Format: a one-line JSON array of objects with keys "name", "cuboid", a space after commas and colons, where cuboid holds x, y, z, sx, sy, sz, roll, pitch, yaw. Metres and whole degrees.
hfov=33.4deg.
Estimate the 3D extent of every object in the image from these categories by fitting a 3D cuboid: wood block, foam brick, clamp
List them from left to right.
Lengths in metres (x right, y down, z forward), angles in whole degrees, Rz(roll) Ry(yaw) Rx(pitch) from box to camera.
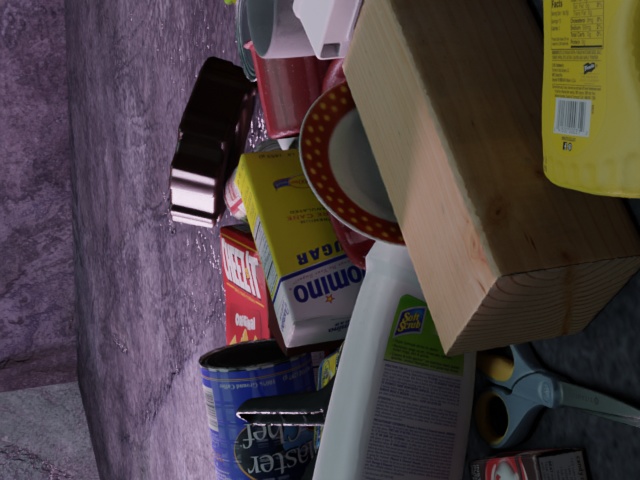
[{"name": "foam brick", "cuboid": [0.000, 0.063, 0.931, 0.051, 0.078, 0.053, -128, 37, -58]}, {"name": "clamp", "cuboid": [0.019, 0.140, 0.776, 0.210, 0.036, 0.164, -36, 37, 25]}, {"name": "wood block", "cuboid": [0.091, -0.051, 0.608, 0.091, 0.090, 0.206, 112, 145, -55]}]

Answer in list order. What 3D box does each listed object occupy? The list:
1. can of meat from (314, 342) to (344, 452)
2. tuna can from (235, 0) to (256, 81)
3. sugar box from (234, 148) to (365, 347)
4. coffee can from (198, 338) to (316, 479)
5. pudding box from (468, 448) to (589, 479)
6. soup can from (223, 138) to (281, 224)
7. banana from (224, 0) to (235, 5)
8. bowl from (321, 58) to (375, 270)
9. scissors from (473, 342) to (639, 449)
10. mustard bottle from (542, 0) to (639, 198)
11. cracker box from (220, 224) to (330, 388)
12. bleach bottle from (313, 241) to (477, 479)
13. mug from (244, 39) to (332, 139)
[{"name": "can of meat", "cuboid": [0.030, 0.135, 0.875, 0.084, 0.057, 0.102, 132, 144, -69]}, {"name": "tuna can", "cuboid": [-0.049, -0.187, 0.958, 0.086, 0.033, 0.086, 171, 90, -72]}, {"name": "sugar box", "cuboid": [-0.006, 0.001, 0.902, 0.048, 0.093, 0.176, 106, 150, -50]}, {"name": "coffee can", "cuboid": [-0.049, 0.168, 0.963, 0.103, 0.102, 0.140, -166, 67, -70]}, {"name": "pudding box", "cuboid": [0.132, 0.184, 0.645, 0.090, 0.039, 0.113, 140, 121, -68]}, {"name": "soup can", "cuboid": [-0.051, -0.057, 1.052, 0.102, 0.068, 0.068, 150, 112, -69]}, {"name": "banana", "cuboid": [-0.054, -0.194, 1.065, 0.070, 0.037, 0.198, 105, 152, -58]}, {"name": "bowl", "cuboid": [0.049, -0.061, 0.777, 0.162, 0.055, 0.162, 173, 90, -71]}, {"name": "scissors", "cuboid": [0.135, 0.106, 0.640, 0.202, 0.016, 0.096, -137, 47, -64]}, {"name": "mustard bottle", "cuboid": [0.138, -0.119, 0.492, 0.096, 0.058, 0.191, -147, 52, -72]}, {"name": "cracker box", "cuboid": [-0.048, 0.097, 1.091, 0.164, 0.072, 0.214, -159, 65, -68]}, {"name": "bleach bottle", "cuboid": [0.062, 0.087, 0.694, 0.068, 0.102, 0.251, 10, 86, 65]}, {"name": "mug", "cuboid": [-0.007, -0.130, 0.889, 0.117, 0.093, 0.081, -25, -76, -77]}]
